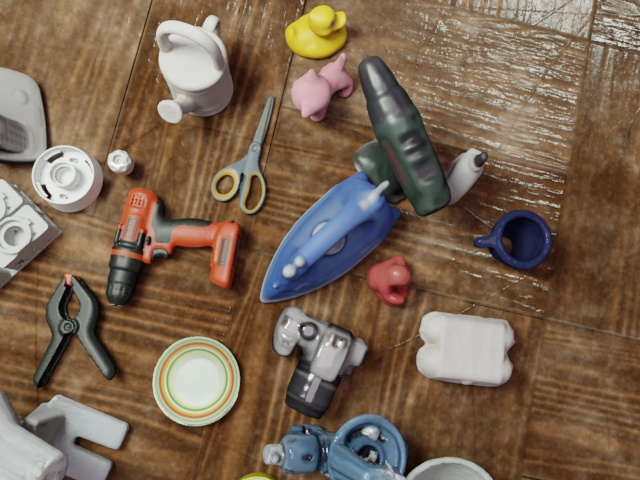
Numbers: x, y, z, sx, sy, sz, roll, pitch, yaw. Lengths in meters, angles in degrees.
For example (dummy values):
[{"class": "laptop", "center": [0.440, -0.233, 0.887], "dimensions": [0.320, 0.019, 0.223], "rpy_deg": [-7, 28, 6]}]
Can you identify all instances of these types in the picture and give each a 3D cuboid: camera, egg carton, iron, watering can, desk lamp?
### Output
[{"class": "camera", "center": [-0.014, 0.185, 0.850], "dimensions": [0.143, 0.100, 0.137], "rpy_deg": [24, 81, -1]}, {"class": "egg carton", "center": [0.225, 0.170, 0.888], "dimensions": [0.150, 0.069, 0.107], "rpy_deg": [6, 82, -4]}, {"class": "iron", "center": [0.008, 0.003, 0.857], "dimensions": [0.258, 0.141, 0.118], "rpy_deg": [-43, 87, -9]}, {"class": "watering can", "center": [-0.187, -0.256, 0.851], "dimensions": [0.101, 0.194, 0.173], "rpy_deg": [-2, 82, -4]}, {"class": "desk lamp", "center": [-0.385, 0.264, 0.752], "dimensions": [0.203, 0.213, 0.118], "rpy_deg": [22, 81, -1]}]

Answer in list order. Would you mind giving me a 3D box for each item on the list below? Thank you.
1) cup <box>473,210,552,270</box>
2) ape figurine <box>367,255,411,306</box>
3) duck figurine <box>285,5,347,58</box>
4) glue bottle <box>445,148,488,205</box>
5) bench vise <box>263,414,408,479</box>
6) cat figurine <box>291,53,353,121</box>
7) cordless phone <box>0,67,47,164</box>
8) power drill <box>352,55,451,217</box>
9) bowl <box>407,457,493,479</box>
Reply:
[{"class": "cup", "center": [0.290, 0.006, 0.903], "dimensions": [0.118, 0.095, 0.092], "rpy_deg": [-5, 82, -5]}, {"class": "ape figurine", "center": [0.114, 0.059, 0.883], "dimensions": [0.076, 0.092, 0.078], "rpy_deg": [24, 81, -1]}, {"class": "duck figurine", "center": [-0.004, -0.347, 0.933], "dimensions": [0.104, 0.086, 0.077], "rpy_deg": [-10, 83, -6]}, {"class": "glue bottle", "center": [0.222, -0.106, 0.873], "dimensions": [0.037, 0.173, 0.078], "rpy_deg": [26, 81, 0]}, {"class": "bench vise", "center": [0.032, 0.312, 0.776], "dimensions": [0.207, 0.219, 0.121], "rpy_deg": [-14, 83, -6]}, {"class": "cat figurine", "center": [0.000, -0.243, 0.903], "dimensions": [0.067, 0.117, 0.128], "rpy_deg": [42, 81, 2]}, {"class": "cordless phone", "center": [-0.474, -0.194, 0.823], "dimensions": [0.094, 0.185, 0.147], "rpy_deg": [-11, 83, -6]}, {"class": "power drill", "center": [0.107, -0.135, 0.850], "dimensions": [0.075, 0.208, 0.229], "rpy_deg": [-29, 85, -8]}, {"class": "bowl", "center": [0.182, 0.402, 0.849], "dimensions": [0.167, 0.074, 0.167], "rpy_deg": [1, 82, -4]}]
